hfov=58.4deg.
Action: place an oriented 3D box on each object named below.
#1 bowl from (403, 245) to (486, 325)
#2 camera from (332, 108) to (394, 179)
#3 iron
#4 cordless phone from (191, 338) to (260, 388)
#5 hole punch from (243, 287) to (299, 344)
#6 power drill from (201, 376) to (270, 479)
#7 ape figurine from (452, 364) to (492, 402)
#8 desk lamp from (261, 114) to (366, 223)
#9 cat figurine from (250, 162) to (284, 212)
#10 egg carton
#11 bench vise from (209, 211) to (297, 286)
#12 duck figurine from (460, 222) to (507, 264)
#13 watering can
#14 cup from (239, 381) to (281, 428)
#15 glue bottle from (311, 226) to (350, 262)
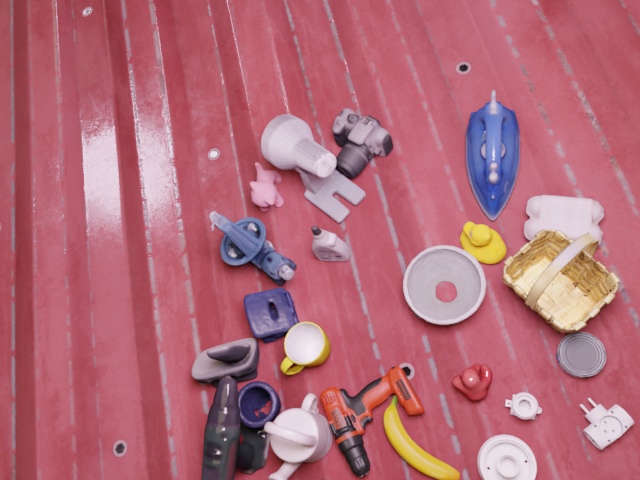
[{"bbox_3d":[0.259,0.100,1.190,0.167,0.075,0.167,-5,69,14],"label":"bowl"},{"bbox_3d":[0.079,-0.225,1.345,0.142,0.101,0.137,32,81,23],"label":"camera"},{"bbox_3d":[0.372,-0.184,1.228,0.118,0.142,0.258,-1,70,15],"label":"iron"},{"bbox_3d":[-0.216,0.248,1.205,0.147,0.185,0.094,-19,66,8],"label":"cordless phone"},{"bbox_3d":[-0.105,0.160,1.259,0.101,0.091,0.108,-23,66,6],"label":"hole punch"},{"bbox_3d":[-0.167,0.394,1.124,0.075,0.209,0.230,2,71,16],"label":"power drill"},{"bbox_3d":[0.294,0.272,1.107,0.077,0.092,0.076,-5,69,14],"label":"ape figurine"},{"bbox_3d":[-0.015,-0.166,1.287,0.202,0.214,0.118,38,84,24],"label":"desk lamp"},{"bbox_3d":[-0.133,-0.124,1.357,0.067,0.118,0.127,-15,67,10],"label":"cat figurine"},{"bbox_3d":[0.500,-0.036,1.177,0.150,0.069,0.107,6,72,17],"label":"egg carton"},{"bbox_3d":[-0.144,0.005,1.256,0.206,0.220,0.121,15,75,20],"label":"bench vise"},{"bbox_3d":[0.341,0.000,1.198,0.104,0.086,0.077,40,84,24],"label":"duck figurine"},{"bbox_3d":[-0.046,0.385,1.102,0.100,0.194,0.173,-7,69,13],"label":"watering can"},{"bbox_3d":[-0.131,0.345,1.195,0.117,0.095,0.092,2,71,16],"label":"cup"},{"bbox_3d":[0.011,0.004,1.239,0.078,0.173,0.037,2,71,16],"label":"glue bottle"}]
